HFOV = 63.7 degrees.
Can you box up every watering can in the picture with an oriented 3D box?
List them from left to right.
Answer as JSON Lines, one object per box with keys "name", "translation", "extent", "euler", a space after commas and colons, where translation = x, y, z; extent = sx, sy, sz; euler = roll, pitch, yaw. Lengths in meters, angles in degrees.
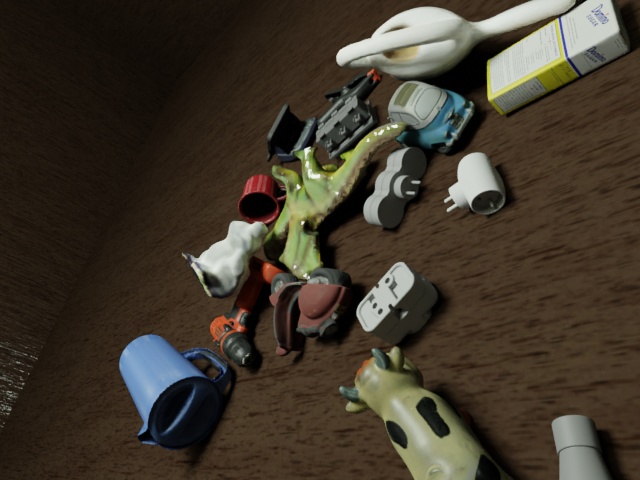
{"name": "watering can", "translation": [0.203, -0.317, 0.815], "extent": [0.347, 0.103, 0.227], "euler": [-6, 12, 20]}

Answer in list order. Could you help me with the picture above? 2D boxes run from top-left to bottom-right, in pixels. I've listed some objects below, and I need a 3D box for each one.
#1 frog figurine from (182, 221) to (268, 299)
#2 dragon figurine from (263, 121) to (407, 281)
{"name": "frog figurine", "translation": [-0.164, 0.032, 0.987], "extent": [0.161, 0.122, 0.137], "euler": [-31, 9, -18]}
{"name": "dragon figurine", "translation": [0.003, -0.046, 0.916], "extent": [0.122, 0.246, 0.407], "euler": [13, -16, -30]}
